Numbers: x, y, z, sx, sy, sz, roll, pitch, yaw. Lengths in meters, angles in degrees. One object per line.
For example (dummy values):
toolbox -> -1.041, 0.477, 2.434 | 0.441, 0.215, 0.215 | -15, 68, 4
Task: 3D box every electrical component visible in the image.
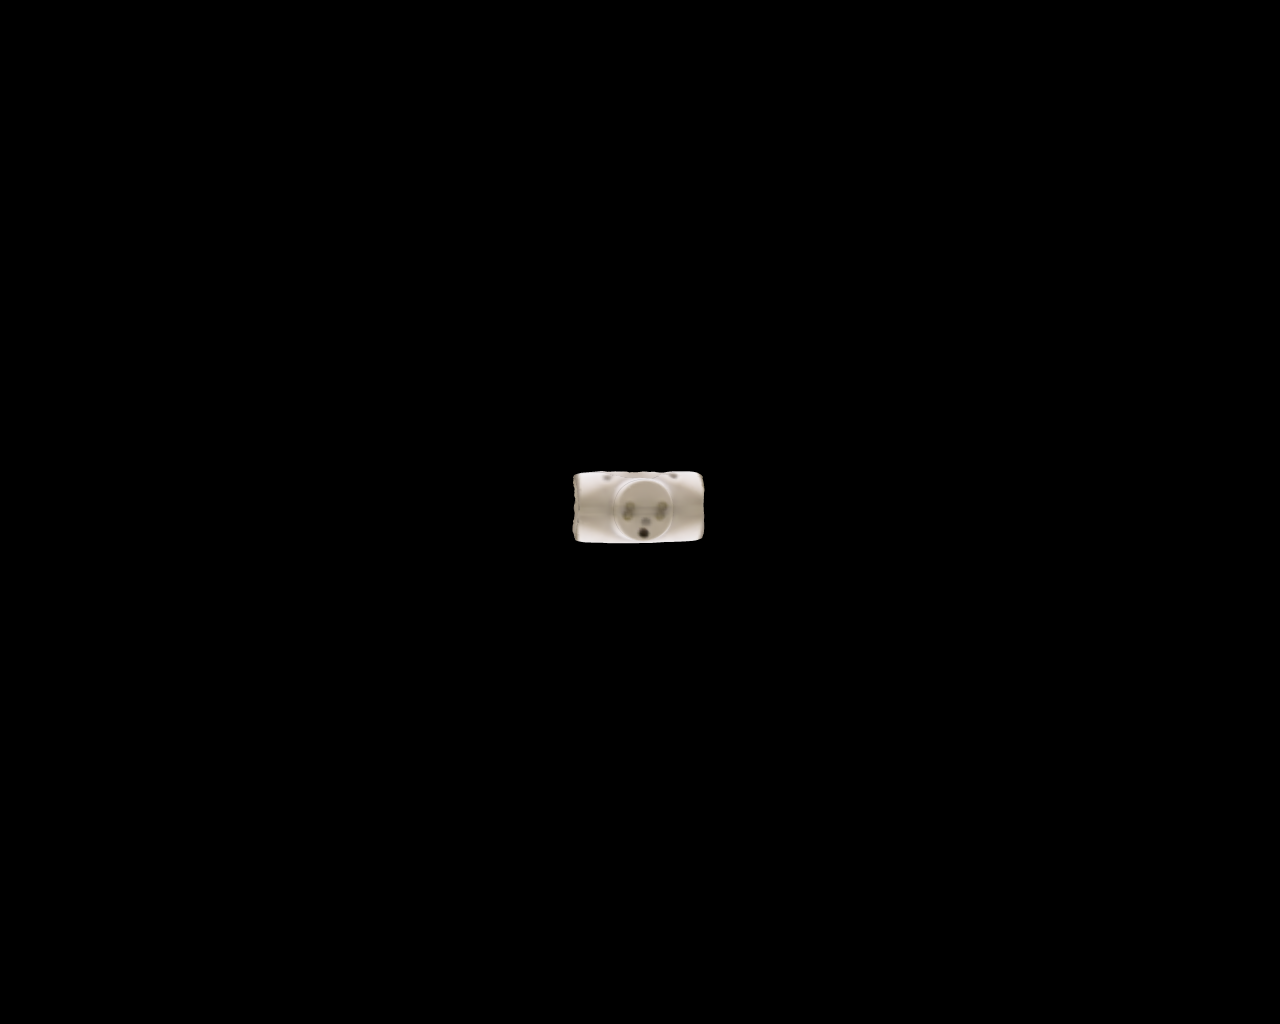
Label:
electrical component -> 0.001, -0.003, 0.650 | 0.077, 0.044, 0.079 | 0, 4, -7
